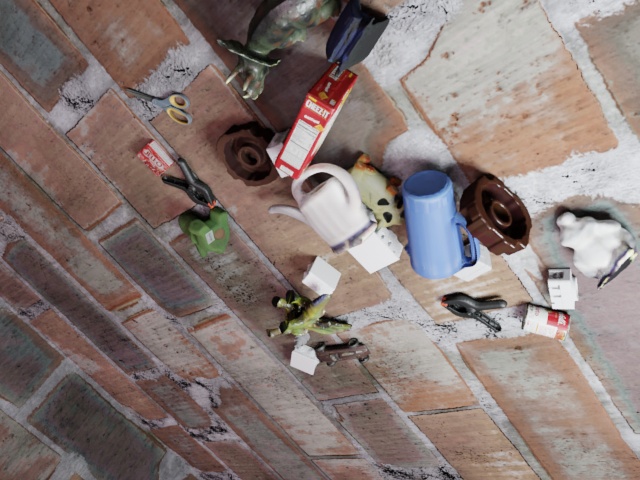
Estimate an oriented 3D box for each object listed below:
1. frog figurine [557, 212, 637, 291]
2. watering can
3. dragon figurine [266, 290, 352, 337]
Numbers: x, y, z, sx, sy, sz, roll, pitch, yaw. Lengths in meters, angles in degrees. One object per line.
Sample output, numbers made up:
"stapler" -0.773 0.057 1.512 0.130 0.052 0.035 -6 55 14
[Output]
"frog figurine" 0.583 0.006 1.107 0.162 0.124 0.134 51 155 33
"watering can" 0.004 -0.064 1.263 0.224 0.106 0.343 52 147 -5
"dragon figurine" -0.010 0.237 1.572 0.241 0.124 0.405 16 155 -33
